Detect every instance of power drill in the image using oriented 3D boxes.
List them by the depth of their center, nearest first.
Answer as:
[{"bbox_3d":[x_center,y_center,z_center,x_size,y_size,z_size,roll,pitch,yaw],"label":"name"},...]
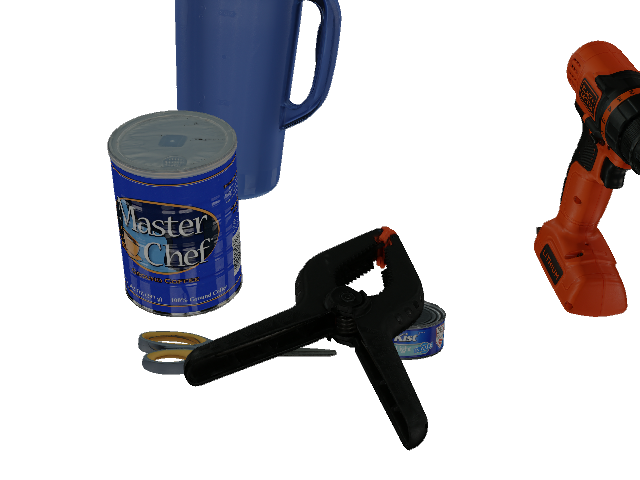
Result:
[{"bbox_3d":[0.221,-0.036,0.813,0.057,0.188,0.184,2,34,-7],"label":"power drill"}]

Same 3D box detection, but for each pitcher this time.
[{"bbox_3d":[-0.077,-0.167,1.090,0.144,0.243,0.149,-9,30,-26],"label":"pitcher"}]

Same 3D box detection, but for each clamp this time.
[{"bbox_3d":[0.026,0.059,0.747,0.165,0.036,0.209,19,38,20],"label":"clamp"}]

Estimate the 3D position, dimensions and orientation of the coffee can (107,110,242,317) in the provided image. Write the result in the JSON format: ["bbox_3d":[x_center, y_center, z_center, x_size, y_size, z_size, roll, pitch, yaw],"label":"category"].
[{"bbox_3d":[-0.118,-0.023,0.885,0.103,0.140,0.103,0,34,0],"label":"coffee can"}]

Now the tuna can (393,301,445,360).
[{"bbox_3d":[0.072,0.081,0.989,0.086,0.034,0.086,1,14,-1],"label":"tuna can"}]

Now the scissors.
[{"bbox_3d":[-0.090,0.117,1.068,0.202,0.016,0.096,6,17,9],"label":"scissors"}]
